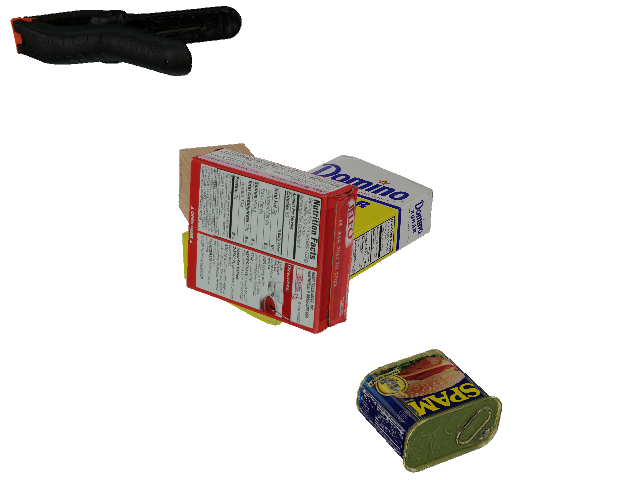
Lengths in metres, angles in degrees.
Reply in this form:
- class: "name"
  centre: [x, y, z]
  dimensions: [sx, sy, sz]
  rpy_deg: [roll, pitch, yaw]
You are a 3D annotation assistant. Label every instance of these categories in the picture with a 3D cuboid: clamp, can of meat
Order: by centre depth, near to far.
- class: "clamp"
  centre: [-0.146, -0.155, 0.803]
  dimensions: [0.172, 0.039, 0.120]
  rpy_deg: [11, 23, 21]
- class: "can of meat"
  centre: [0.094, 0.147, 0.946]
  dimensions: [0.101, 0.057, 0.084]
  rpy_deg: [-14, 35, -27]

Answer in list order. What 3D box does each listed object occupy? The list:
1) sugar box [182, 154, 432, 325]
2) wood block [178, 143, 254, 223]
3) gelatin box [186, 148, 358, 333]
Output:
- class: "sugar box"
  centre: [-0.006, -0.007, 0.785]
  dimensions: [0.093, 0.048, 0.175]
  rpy_deg: [25, 41, 34]
- class: "wood block"
  centre: [-0.106, -0.038, 1.321]
  dimensions: [0.090, 0.090, 0.206]
  rpy_deg: [-7, 29, -21]
- class: "gelatin box"
  centre: [-0.026, -0.001, 0.542]
  dimensions: [0.089, 0.073, 0.030]
  rpy_deg: [17, 24, 31]
